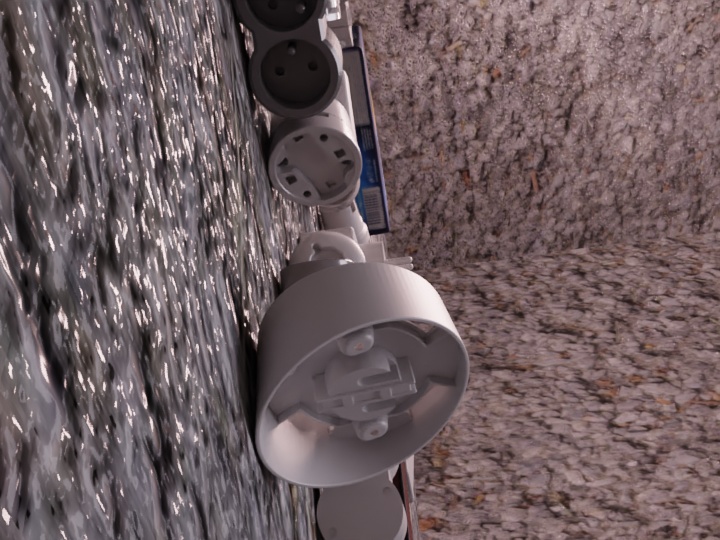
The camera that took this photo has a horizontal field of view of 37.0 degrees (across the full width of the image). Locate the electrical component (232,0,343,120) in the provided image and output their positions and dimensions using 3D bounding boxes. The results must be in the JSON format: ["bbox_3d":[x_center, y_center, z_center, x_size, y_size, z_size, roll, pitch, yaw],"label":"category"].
[{"bbox_3d":[-0.043,-0.161,0.606,0.073,0.052,0.138,-91,173,-66],"label":"electrical component"}]

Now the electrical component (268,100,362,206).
[{"bbox_3d":[-0.029,-0.074,0.648,0.047,0.055,0.055,-100,180,-52],"label":"electrical component"}]

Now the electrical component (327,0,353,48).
[{"bbox_3d":[-0.036,-0.224,0.922,0.080,0.051,0.080,-8,90,-87],"label":"electrical component"}]

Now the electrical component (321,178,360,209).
[{"bbox_3d":[-0.022,-0.071,0.865,0.081,0.043,0.043,-48,130,-87],"label":"electrical component"}]

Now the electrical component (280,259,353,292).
[{"bbox_3d":[-0.019,0.039,0.621,0.079,0.044,0.077,68,15,-79],"label":"electrical component"}]

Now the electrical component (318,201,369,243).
[{"bbox_3d":[-0.016,-0.043,0.965,0.040,0.040,0.046,-94,169,-54],"label":"electrical component"}]

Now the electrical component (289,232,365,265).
[{"bbox_3d":[-0.021,0.007,0.688,0.062,0.048,0.048,92,-8,-67],"label":"electrical component"}]

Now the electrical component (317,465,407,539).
[{"bbox_3d":[-0.004,0.104,0.655,0.073,0.052,0.138,76,7,-65],"label":"electrical component"}]

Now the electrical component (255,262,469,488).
[{"bbox_3d":[-0.001,0.047,0.484,0.064,0.099,0.099,-104,-177,-48],"label":"electrical component"}]

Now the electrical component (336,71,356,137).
[{"bbox_3d":[-0.030,-0.107,0.768,0.076,0.047,0.065,-63,145,-85],"label":"electrical component"}]

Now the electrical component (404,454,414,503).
[{"bbox_3d":[0.014,0.142,0.834,0.061,0.061,0.096,78,5,-56],"label":"electrical component"}]

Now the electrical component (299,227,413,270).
[{"bbox_3d":[0.000,0.000,0.774,0.065,0.077,0.047,72,11,-74],"label":"electrical component"}]

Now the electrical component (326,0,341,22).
[{"bbox_3d":[-0.042,-0.196,0.731,0.089,0.050,0.055,-88,170,-74],"label":"electrical component"}]
